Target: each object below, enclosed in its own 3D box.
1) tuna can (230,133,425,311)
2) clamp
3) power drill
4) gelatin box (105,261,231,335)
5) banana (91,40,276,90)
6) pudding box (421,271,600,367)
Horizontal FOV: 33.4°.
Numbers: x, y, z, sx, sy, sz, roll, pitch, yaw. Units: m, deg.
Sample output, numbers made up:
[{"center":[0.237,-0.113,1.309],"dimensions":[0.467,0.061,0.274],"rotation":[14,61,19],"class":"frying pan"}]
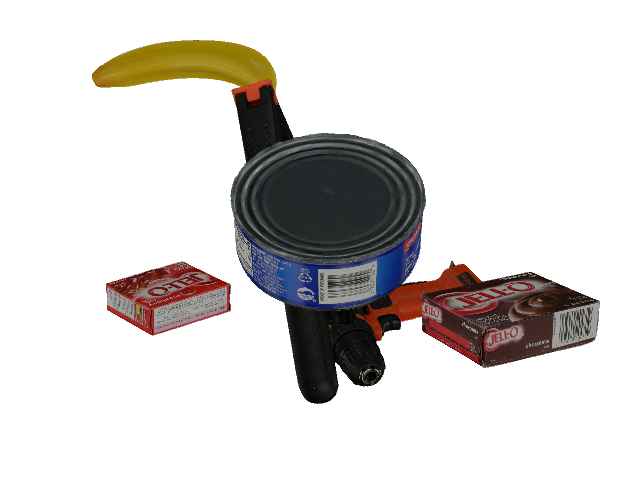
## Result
[{"center":[0.004,-0.009,0.479],"dimensions":[0.086,0.034,0.086],"rotation":[-1,43,0],"class":"tuna can"},{"center":[-0.016,-0.007,0.743],"dimensions":[0.036,0.210,0.164],"rotation":[-15,5,9],"class":"clamp"},{"center":[0.089,0.083,1.115],"dimensions":[0.187,0.057,0.184],"rotation":[-6,28,-15],"class":"power drill"},{"center":[-0.136,0.050,0.961],"dimensions":[0.089,0.030,0.073],"rotation":[-17,27,-39],"class":"gelatin box"},{"center":[-0.122,-0.166,1.027],"dimensions":[0.198,0.037,0.069],"rotation":[9,45,19],"class":"banana"},{"center":[0.150,0.061,0.851],"dimensions":[0.113,0.039,0.090],"rotation":[-8,18,-25],"class":"pudding box"}]
